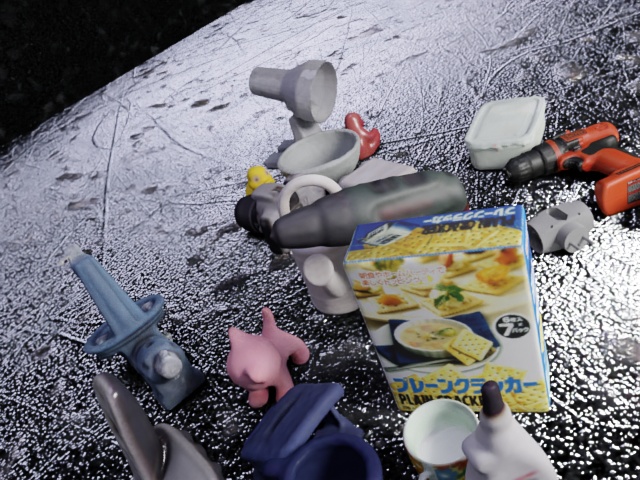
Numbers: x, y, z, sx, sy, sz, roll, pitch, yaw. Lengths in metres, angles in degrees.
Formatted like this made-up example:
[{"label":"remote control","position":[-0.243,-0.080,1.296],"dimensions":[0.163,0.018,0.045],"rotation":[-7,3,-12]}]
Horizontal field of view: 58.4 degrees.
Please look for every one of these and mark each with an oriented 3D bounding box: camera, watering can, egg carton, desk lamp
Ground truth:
[{"label":"camera","position":[-0.078,-0.061,1.004],"dimensions":[0.136,0.101,0.143],"rotation":[9,43,39]},{"label":"watering can","position":[0.009,0.002,0.769],"dimensions":[0.101,0.194,0.172],"rotation":[-25,32,-6]},{"label":"egg carton","position":[0.100,-0.082,0.961],"dimensions":[0.107,0.069,0.149],"rotation":[-38,35,-24]},{"label":"desk lamp","position":[-0.050,-0.261,1.181],"dimensions":[0.202,0.214,0.118],"rotation":[2,39,33]}]

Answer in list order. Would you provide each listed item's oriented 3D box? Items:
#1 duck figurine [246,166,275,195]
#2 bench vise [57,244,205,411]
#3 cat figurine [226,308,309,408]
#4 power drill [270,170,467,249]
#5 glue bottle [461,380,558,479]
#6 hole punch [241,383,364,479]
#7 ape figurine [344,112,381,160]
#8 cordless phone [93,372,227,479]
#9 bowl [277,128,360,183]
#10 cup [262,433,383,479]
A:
[{"label":"duck figurine","position":[-0.114,-0.104,1.104],"dimensions":[0.078,0.086,0.104],"rotation":[-37,35,-23]},{"label":"bench vise","position":[-0.239,0.101,0.743],"dimensions":[0.206,0.220,0.122],"rotation":[4,40,35]},{"label":"cat figurine","position":[-0.070,0.138,0.685],"dimensions":[0.067,0.118,0.128],"rotation":[-9,34,19]},{"label":"power drill","position":[0.076,0.019,0.690],"dimensions":[0.230,0.209,0.075],"rotation":[-26,32,-7]},{"label":"glue bottle","position":[0.146,0.172,0.454],"dimensions":[0.078,0.173,0.037],"rotation":[-26,32,-7]},{"label":"hole punch","position":[-0.026,0.199,0.592],"dimensions":[0.100,0.091,0.109],"rotation":[9,43,40]},{"label":"ape figurine","position":[0.076,-0.215,1.152],"dimensions":[0.077,0.092,0.076],"rotation":[7,42,38]},{"label":"cordless phone","position":[-0.157,0.218,0.552],"dimensions":[0.147,0.185,0.094],"rotation":[16,48,45]},{"label":"bowl","position":[0.006,-0.144,1.104],"dimensions":[0.167,0.075,0.167],"rotation":[-15,32,10]},{"label":"cup","position":[0.009,0.236,0.513],"dimensions":[0.117,0.095,0.092],"rotation":[-1,37,30]}]
